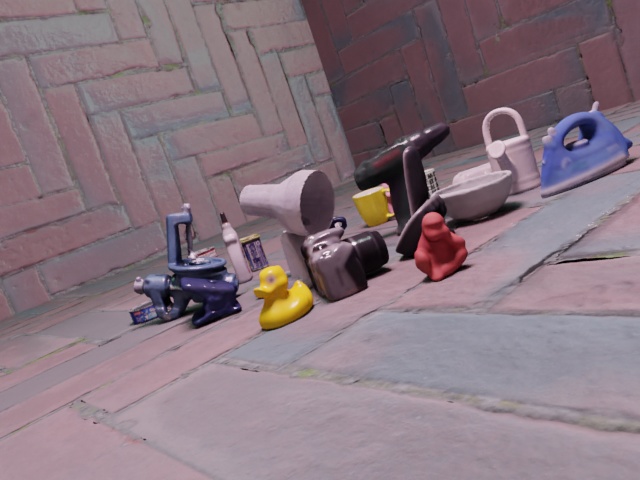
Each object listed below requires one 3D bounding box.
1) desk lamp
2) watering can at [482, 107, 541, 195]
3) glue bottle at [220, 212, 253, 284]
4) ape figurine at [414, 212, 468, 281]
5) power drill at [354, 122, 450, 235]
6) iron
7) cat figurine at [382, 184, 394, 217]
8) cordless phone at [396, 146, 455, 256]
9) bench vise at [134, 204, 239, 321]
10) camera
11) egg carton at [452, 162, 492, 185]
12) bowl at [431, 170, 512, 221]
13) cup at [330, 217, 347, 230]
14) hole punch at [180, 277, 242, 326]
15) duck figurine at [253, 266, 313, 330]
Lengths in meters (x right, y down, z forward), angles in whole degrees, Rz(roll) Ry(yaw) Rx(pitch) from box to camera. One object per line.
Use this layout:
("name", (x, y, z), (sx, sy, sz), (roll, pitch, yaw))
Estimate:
("desk lamp", (-0.058, -0.014, 1.069), (0.202, 0.213, 0.118), (-13, 10, 35))
("watering can", (0.432, -0.206, 1.306), (0.100, 0.194, 0.173), (-17, 8, 14))
("glue bottle", (-0.206, 0.016, 1.366), (0.037, 0.173, 0.078), (-20, 8, -5))
("ape figurine", (0.172, 0.005, 0.837), (0.077, 0.092, 0.076), (-17, 8, 12))
("power drill", (0.199, -0.127, 1.259), (0.229, 0.208, 0.075), (-18, 8, 5))
("iron", (0.526, -0.193, 1.187), (0.259, 0.141, 0.118), (-23, 9, -29))
("cat figurine", (0.187, -0.124, 1.607), (0.127, 0.118, 0.067), (-13, 10, 35))
("cordless phone", (0.170, -0.074, 1.043), (0.094, 0.185, 0.148), (-15, 9, 24))
("bench vise", (-0.295, 0.047, 1.187), (0.207, 0.220, 0.121), (-21, 8, -13))
("camera", (0.046, 0.026, 0.962), (0.137, 0.101, 0.143), (-20, 8, -10))
("egg carton", (0.409, -0.150, 1.434), (0.150, 0.069, 0.107), (-19, 8, 0))
("bowl", (0.315, -0.082, 1.165), (0.167, 0.075, 0.167), (-19, 8, 3))
("cup", (0.011, 0.004, 1.217), (0.117, 0.095, 0.092), (-17, 8, 15))
("hole punch", (-0.206, 0.100, 1.081), (0.101, 0.091, 0.108), (-21, 8, -13))
("duck figurine", (-0.062, 0.081, 0.891), (0.077, 0.086, 0.105), (-12, 11, 42))
